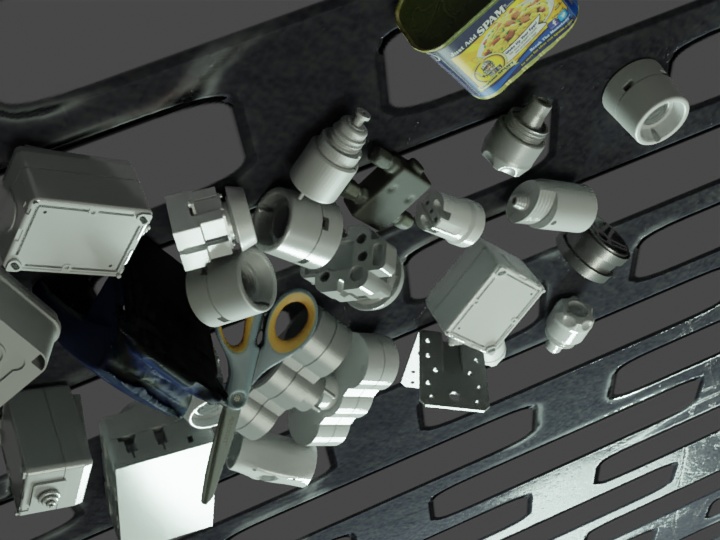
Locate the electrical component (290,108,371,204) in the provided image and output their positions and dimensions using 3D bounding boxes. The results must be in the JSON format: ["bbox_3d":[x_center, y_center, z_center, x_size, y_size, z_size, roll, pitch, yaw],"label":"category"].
[{"bbox_3d":[-0.018,-0.083,0.772,0.040,0.040,0.078,9,131,-41],"label":"electrical component"}]

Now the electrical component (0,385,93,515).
[{"bbox_3d":[-0.247,0.147,0.857,0.061,0.096,0.061,-5,138,-30],"label":"electrical component"}]

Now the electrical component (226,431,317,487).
[{"bbox_3d":[-0.092,0.183,1.046,0.077,0.043,0.079,18,157,-20],"label":"electrical component"}]

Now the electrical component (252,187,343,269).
[{"bbox_3d":[-0.048,-0.032,0.805,0.047,0.055,0.055,16,126,-40],"label":"electrical component"}]

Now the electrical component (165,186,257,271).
[{"bbox_3d":[-0.106,-0.033,0.773,0.055,0.048,0.066,-15,143,-6],"label":"electrical component"}]

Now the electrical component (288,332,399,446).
[{"bbox_3d":[-0.030,0.111,0.997,0.074,0.052,0.138,7,132,-39],"label":"electrical component"}]

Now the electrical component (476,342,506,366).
[{"bbox_3d":[0.126,0.068,1.064,0.035,0.035,0.061,-25,143,-5],"label":"electrical component"}]

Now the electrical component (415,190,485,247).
[{"bbox_3d":[0.074,-0.043,0.887,0.046,0.040,0.040,17,125,-38],"label":"electrical component"}]

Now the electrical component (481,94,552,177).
[{"bbox_3d":[0.126,-0.107,0.838,0.043,0.043,0.062,3,133,-37],"label":"electrical component"}]

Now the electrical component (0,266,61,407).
[{"bbox_3d":[-0.262,0.033,0.701,0.078,0.057,0.113,-38,115,14],"label":"electrical component"}]

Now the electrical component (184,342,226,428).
[{"bbox_3d":[-0.133,0.099,0.910,0.048,0.055,0.066,-15,143,-18],"label":"electrical component"}]

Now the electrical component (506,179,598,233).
[{"bbox_3d":[0.161,-0.056,0.925,0.081,0.043,0.043,3,134,-37],"label":"electrical component"}]

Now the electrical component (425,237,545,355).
[{"bbox_3d":[0.106,0.026,0.968,0.062,0.061,0.096,26,110,-34],"label":"electrical component"}]

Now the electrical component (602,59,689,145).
[{"bbox_3d":[0.233,-0.135,0.872,0.055,0.047,0.055,-18,144,-14],"label":"electrical component"}]

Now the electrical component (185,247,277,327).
[{"bbox_3d":[-0.095,0.011,0.807,0.047,0.055,0.055,-14,153,29],"label":"electrical component"}]

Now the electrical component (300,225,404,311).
[{"bbox_3d":[0.000,0.000,0.870,0.078,0.058,0.057,-7,158,29],"label":"electrical component"}]

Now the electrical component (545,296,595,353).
[{"bbox_3d":[0.211,0.060,1.104,0.043,0.043,0.062,-6,140,-28],"label":"electrical component"}]

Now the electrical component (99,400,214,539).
[{"bbox_3d":[-0.183,0.182,0.974,0.089,0.061,0.150,-13,142,-20],"label":"electrical component"}]

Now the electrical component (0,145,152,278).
[{"bbox_3d":[-0.183,-0.038,0.699,0.096,0.061,0.061,5,133,-38],"label":"electrical component"}]

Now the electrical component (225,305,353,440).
[{"bbox_3d":[-0.055,0.099,0.940,0.074,0.052,0.138,38,109,-25],"label":"electrical component"}]
